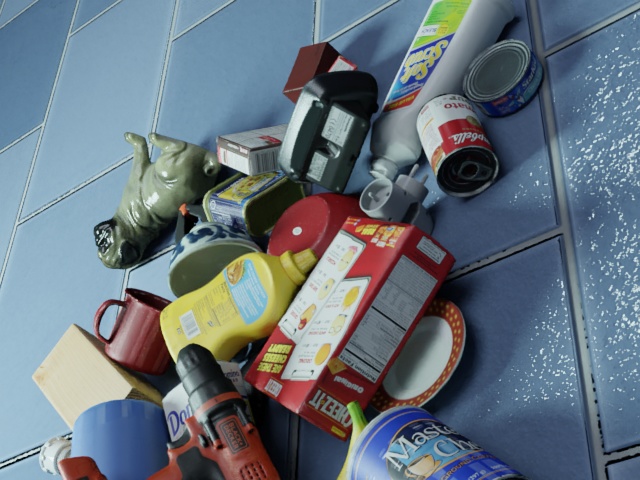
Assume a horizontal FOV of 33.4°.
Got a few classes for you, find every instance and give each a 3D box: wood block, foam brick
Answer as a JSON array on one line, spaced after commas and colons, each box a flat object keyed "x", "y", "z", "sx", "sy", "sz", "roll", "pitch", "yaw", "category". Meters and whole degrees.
[{"x": -0.263, "y": 0.194, "z": 1.311, "sx": 0.091, "sy": 0.090, "sz": 0.206, "roll": -54, "pitch": 36, "yaw": -5, "category": "wood block"}, {"x": -0.005, "y": -0.217, "z": 1.424, "sx": 0.053, "sy": 0.051, "sz": 0.078, "roll": -3, "pitch": 57, "yaw": 44, "category": "foam brick"}]

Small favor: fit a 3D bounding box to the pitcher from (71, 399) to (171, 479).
[{"x": -0.208, "y": 0.298, "z": 1.109, "sx": 0.149, "sy": 0.145, "sz": 0.243, "roll": -11, "pitch": 51, "yaw": 1, "category": "pitcher"}]

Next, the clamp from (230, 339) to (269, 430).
[{"x": -0.103, "y": 0.159, "z": 1.206, "sx": 0.165, "sy": 0.036, "sz": 0.210, "roll": 5, "pitch": 67, "yaw": 37, "category": "clamp"}]

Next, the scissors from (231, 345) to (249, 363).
[{"x": -0.147, "y": 0.126, "z": 1.308, "sx": 0.202, "sy": 0.016, "sz": 0.096, "roll": -24, "pitch": 44, "yaw": 32, "category": "scissors"}]

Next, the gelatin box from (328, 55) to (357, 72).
[{"x": 0.014, "y": -0.182, "z": 1.357, "sx": 0.030, "sy": 0.073, "sz": 0.089, "roll": 33, "pitch": 83, "yaw": 11, "category": "gelatin box"}]

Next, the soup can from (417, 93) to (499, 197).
[{"x": 0.147, "y": -0.104, "z": 1.154, "sx": 0.069, "sy": 0.068, "sz": 0.102, "roll": -35, "pitch": 39, "yaw": 20, "category": "soup can"}]

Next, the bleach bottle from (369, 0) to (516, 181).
[{"x": 0.130, "y": -0.179, "z": 1.243, "sx": 0.103, "sy": 0.068, "sz": 0.250, "roll": 12, "pitch": 70, "yaw": 53, "category": "bleach bottle"}]

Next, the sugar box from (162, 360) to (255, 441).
[{"x": -0.105, "y": 0.223, "z": 1.107, "sx": 0.093, "sy": 0.048, "sz": 0.176, "roll": -39, "pitch": 58, "yaw": 29, "category": "sugar box"}]

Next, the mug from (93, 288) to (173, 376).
[{"x": -0.220, "y": 0.110, "z": 1.298, "sx": 0.093, "sy": 0.117, "sz": 0.081, "roll": 29, "pitch": 97, "yaw": 57, "category": "mug"}]

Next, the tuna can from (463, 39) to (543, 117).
[{"x": 0.204, "y": -0.179, "z": 1.187, "sx": 0.086, "sy": 0.033, "sz": 0.086, "roll": -28, "pitch": 42, "yaw": 28, "category": "tuna can"}]

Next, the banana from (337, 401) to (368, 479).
[{"x": 0.007, "y": 0.244, "z": 1.009, "sx": 0.070, "sy": 0.037, "sz": 0.198, "roll": 42, "pitch": 109, "yaw": 22, "category": "banana"}]

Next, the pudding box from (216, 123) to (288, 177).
[{"x": -0.062, "y": -0.116, "z": 1.358, "sx": 0.090, "sy": 0.113, "sz": 0.039, "roll": 24, "pitch": 121, "yaw": 54, "category": "pudding box"}]

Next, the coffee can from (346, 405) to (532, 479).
[{"x": 0.103, "y": 0.213, "z": 0.898, "sx": 0.103, "sy": 0.102, "sz": 0.140, "roll": -55, "pitch": 37, "yaw": -6, "category": "coffee can"}]

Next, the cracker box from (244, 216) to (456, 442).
[{"x": 0.029, "y": 0.084, "z": 1.089, "sx": 0.213, "sy": 0.072, "sz": 0.164, "roll": -58, "pitch": 21, "yaw": -8, "category": "cracker box"}]

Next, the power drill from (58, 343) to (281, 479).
[{"x": -0.152, "y": 0.207, "z": 1.035, "sx": 0.187, "sy": 0.057, "sz": 0.184, "roll": -26, "pitch": 60, "yaw": -11, "category": "power drill"}]

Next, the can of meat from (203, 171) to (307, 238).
[{"x": -0.079, "y": -0.048, "z": 1.330, "sx": 0.102, "sy": 0.057, "sz": 0.084, "roll": -34, "pitch": 30, "yaw": -31, "category": "can of meat"}]

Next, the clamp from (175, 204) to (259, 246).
[{"x": -0.153, "y": 0.015, "z": 1.393, "sx": 0.120, "sy": 0.039, "sz": 0.172, "roll": -45, "pitch": 39, "yaw": -1, "category": "clamp"}]

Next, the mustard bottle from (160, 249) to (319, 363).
[{"x": -0.083, "y": 0.069, "z": 1.183, "sx": 0.192, "sy": 0.058, "sz": 0.096, "roll": -35, "pitch": 54, "yaw": 12, "category": "mustard bottle"}]

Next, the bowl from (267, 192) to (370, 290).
[{"x": -0.008, "y": 0.002, "z": 1.238, "sx": 0.162, "sy": 0.055, "sz": 0.162, "roll": -28, "pitch": 42, "yaw": 28, "category": "bowl"}]
